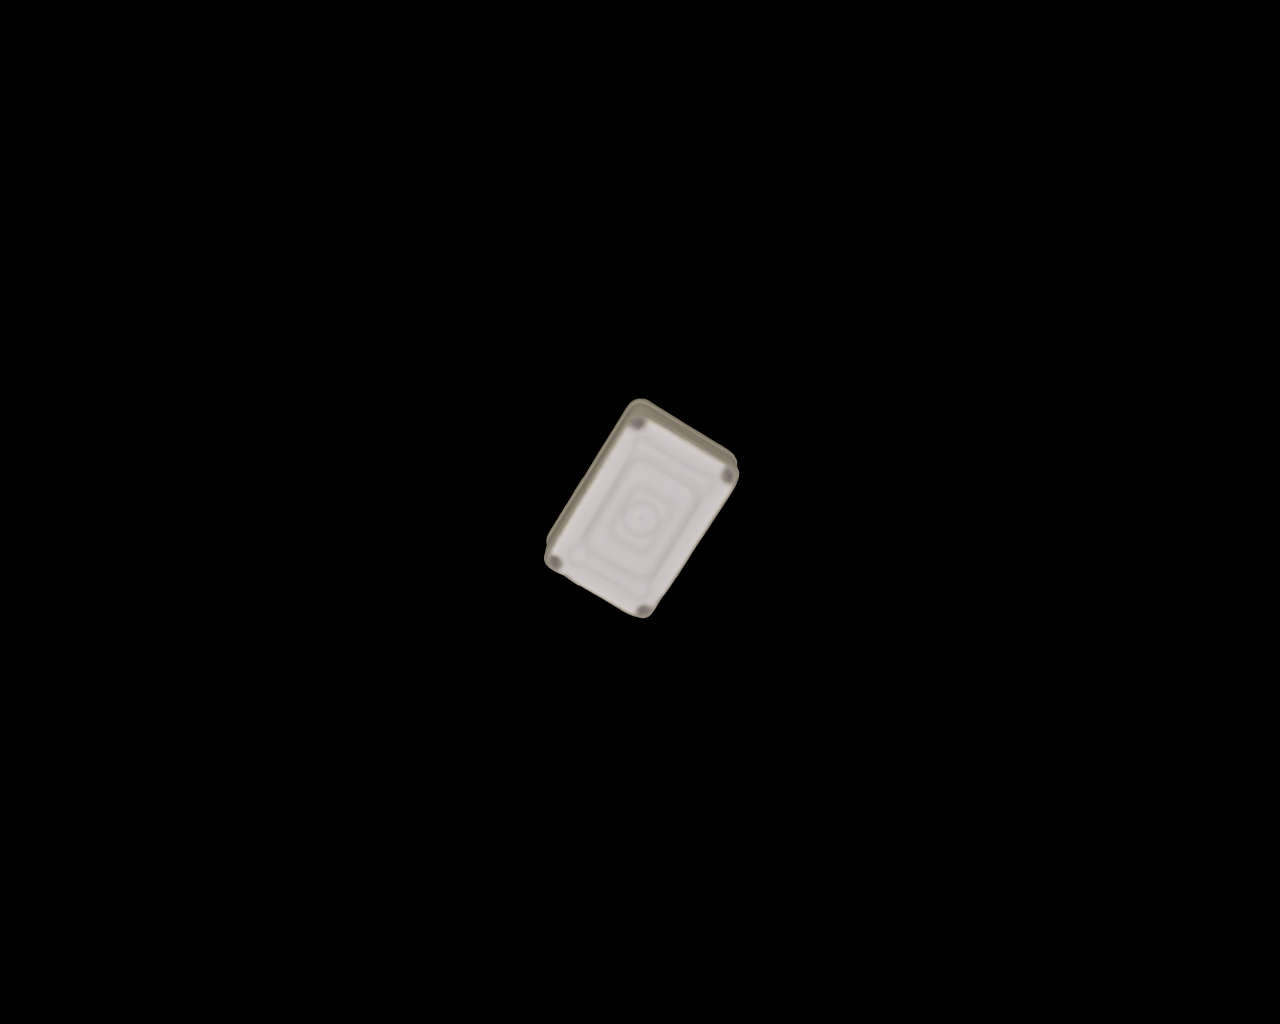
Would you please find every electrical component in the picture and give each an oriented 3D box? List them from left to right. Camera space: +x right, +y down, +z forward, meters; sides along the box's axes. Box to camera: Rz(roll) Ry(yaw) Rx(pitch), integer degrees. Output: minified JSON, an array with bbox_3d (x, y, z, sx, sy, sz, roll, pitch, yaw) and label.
[{"bbox_3d":[0.001,-0.003,0.650,0.078,0.113,0.057,31,11,-7],"label":"electrical component"}]
